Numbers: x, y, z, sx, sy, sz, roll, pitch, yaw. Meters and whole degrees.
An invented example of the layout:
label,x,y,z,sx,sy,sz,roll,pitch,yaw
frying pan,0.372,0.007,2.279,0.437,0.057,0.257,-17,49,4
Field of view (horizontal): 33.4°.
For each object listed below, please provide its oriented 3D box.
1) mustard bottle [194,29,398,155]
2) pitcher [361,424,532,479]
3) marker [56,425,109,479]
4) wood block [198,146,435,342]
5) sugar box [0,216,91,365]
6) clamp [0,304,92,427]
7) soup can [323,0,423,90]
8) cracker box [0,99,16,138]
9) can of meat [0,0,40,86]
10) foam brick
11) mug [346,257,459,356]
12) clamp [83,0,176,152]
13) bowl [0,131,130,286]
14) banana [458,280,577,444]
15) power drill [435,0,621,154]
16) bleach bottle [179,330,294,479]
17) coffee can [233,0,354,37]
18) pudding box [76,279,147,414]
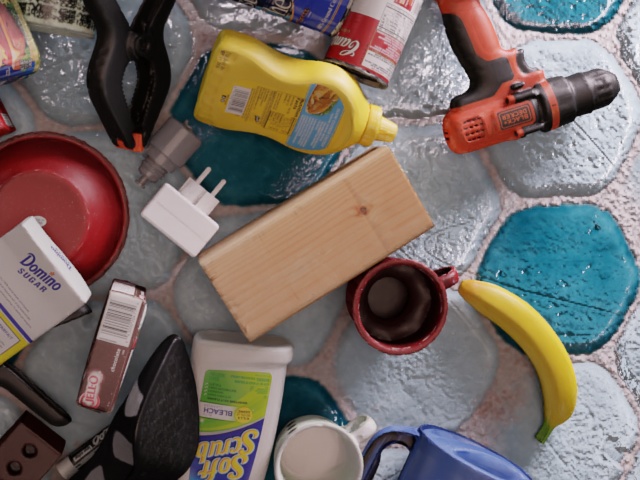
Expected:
label,x,y,z,sx,sy,sz,roll,pitch,yaw
mustard bottle,-0.018,-0.130,1.017,0.191,0.058,0.096,17,132,-10
pitcher,0.099,0.311,1.059,0.144,0.149,0.243,22,96,-43
marker,-0.206,0.192,1.052,0.121,0.020,0.020,-38,99,-3
wood block,-0.007,0.002,1.028,0.206,0.090,0.091,-32,98,-4
sugar box,-0.304,0.066,0.967,0.176,0.048,0.093,-35,101,4
clamp,-0.303,0.098,1.020,0.171,0.039,0.120,19,81,-7
soup can,0.053,-0.205,1.027,0.068,0.068,0.102,23,91,-10
cracker box,-0.401,-0.160,0.964,0.164,0.072,0.213,-26,98,-6
can of meat,-0.302,-0.178,0.922,0.083,0.058,0.102,-25,96,-37
foam brick,-0.291,0.213,1.026,0.053,0.051,0.078,41,89,-10
mug,0.081,0.055,1.049,0.117,0.081,0.093,-28,99,-5
clamp,-0.169,-0.189,0.991,0.164,0.036,0.210,-27,123,-47
bowl,-0.262,-0.022,1.006,0.162,0.055,0.162,-1,96,-8
banana,0.215,0.115,1.097,0.069,0.037,0.198,-30,99,-5
power drill,0.192,-0.194,1.054,0.184,0.057,0.187,-18,98,-6
bleach bottle,-0.090,0.219,1.050,0.102,0.068,0.251,6,96,-4
coffee can,-0.037,-0.260,0.986,0.140,0.103,0.103,17,93,-14
pudding box,-0.197,0.098,1.009,0.039,0.090,0.113,19,92,-11
